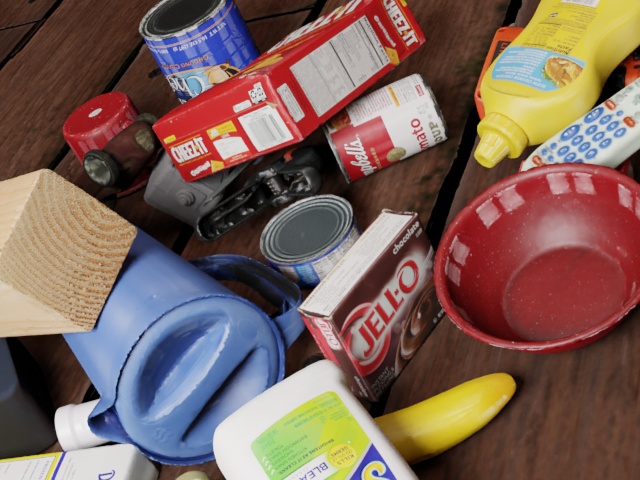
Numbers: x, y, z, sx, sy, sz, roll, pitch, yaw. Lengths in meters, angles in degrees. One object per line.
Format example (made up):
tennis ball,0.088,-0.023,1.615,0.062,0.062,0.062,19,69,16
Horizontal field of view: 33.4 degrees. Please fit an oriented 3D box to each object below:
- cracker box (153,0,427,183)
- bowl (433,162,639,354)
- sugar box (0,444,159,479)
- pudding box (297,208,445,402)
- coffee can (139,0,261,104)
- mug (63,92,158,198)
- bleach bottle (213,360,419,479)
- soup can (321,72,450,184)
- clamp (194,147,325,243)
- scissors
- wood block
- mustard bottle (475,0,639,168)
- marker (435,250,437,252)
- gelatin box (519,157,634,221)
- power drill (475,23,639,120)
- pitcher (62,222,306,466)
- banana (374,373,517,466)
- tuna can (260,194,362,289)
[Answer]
cracker box,-0.027,-0.146,0.985,0.165,0.072,0.213,-15,20,46
bowl,0.164,0.023,0.748,0.162,0.055,0.162,-16,45,17
sugar box,-0.213,0.206,0.790,0.176,0.048,0.093,-8,40,20
pudding box,0.044,0.047,0.778,0.039,0.090,0.113,11,50,42
coffee can,-0.113,-0.185,1.123,0.103,0.140,0.103,-17,37,13
mug,-0.213,-0.103,1.139,0.117,0.081,0.093,10,50,41
bleach bottle,0.041,0.183,0.608,0.102,0.068,0.251,-29,50,-19
soup can,0.059,-0.102,0.972,0.102,0.068,0.068,-24,36,4
clamp,-0.047,-0.045,0.950,0.120,0.039,0.171,-20,10,9
scissors,-0.043,-0.092,1.035,0.096,0.016,0.201,-13,26,20
wood block,-0.247,0.017,0.832,0.207,0.090,0.090,-8,54,47
mustard bottle,0.185,-0.134,0.853,0.096,0.058,0.191,25,70,44
marker,0.058,0.035,0.844,0.121,0.020,0.020,-27,36,1
gelatin box,0.193,-0.031,0.828,0.089,0.030,0.073,-3,44,30
power drill,0.232,-0.135,0.910,0.188,0.057,0.184,-1,46,30
pitcher,-0.130,0.061,0.853,0.243,0.149,0.145,33,101,54
banana,0.035,0.130,0.726,0.198,0.037,0.069,-12,41,21
tuna can,-0.006,0.001,0.915,0.086,0.033,0.086,-18,37,14
